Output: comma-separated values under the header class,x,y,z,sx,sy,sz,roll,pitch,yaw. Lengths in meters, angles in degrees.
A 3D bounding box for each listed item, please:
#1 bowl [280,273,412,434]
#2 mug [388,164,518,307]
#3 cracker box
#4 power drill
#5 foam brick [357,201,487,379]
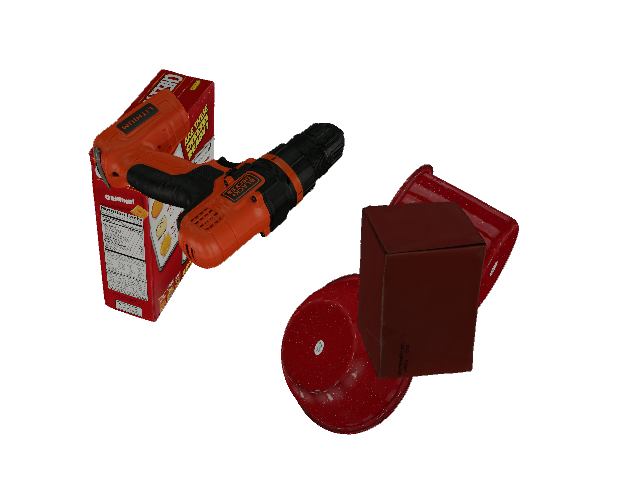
class,x,y,z,sx,sy,sz,roll,pitch,yaw
bowl,0.014,0.107,1.047,0.162,0.162,0.055,0,-12,40
mug,0.085,0.014,0.780,0.081,0.117,0.093,30,-5,17
cracker box,-0.175,-0.048,1.135,0.072,0.214,0.164,15,43,12
power drill,-0.095,-0.071,0.950,0.188,0.057,0.184,28,55,34
foam brick,0.050,0.025,0.551,0.053,0.078,0.051,-4,31,-10
